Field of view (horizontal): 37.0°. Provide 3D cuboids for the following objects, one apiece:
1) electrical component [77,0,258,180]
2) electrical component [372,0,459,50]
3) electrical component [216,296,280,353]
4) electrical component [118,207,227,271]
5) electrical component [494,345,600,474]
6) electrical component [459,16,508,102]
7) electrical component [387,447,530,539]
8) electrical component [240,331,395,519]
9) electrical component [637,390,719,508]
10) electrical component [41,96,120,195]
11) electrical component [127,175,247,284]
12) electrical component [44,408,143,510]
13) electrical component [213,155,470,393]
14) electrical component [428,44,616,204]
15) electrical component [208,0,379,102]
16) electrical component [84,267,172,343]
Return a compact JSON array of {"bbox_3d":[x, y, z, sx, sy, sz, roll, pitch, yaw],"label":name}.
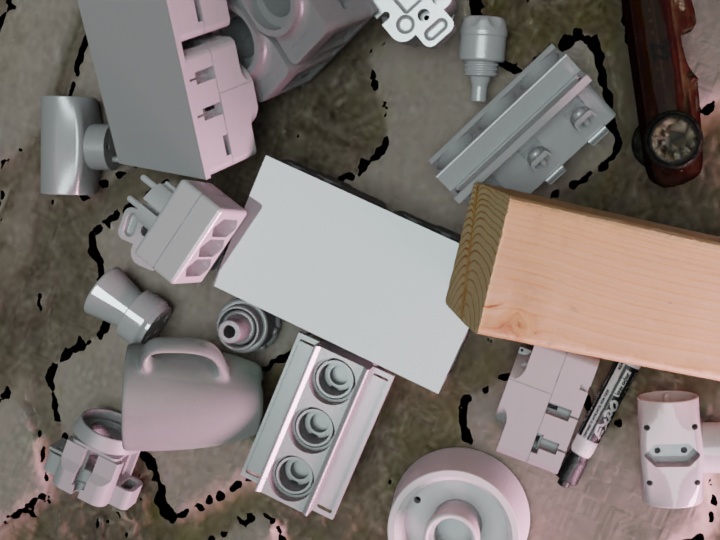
[{"bbox_3d":[-0.142,-0.169,0.778,0.105,0.060,0.186,14,123,41],"label":"electrical component"},{"bbox_3d":[0.039,-0.195,0.783,0.058,0.057,0.078,-41,86,12],"label":"electrical component"},{"bbox_3d":[-0.091,0.043,0.830,0.048,0.062,0.048,1,95,12],"label":"electrical component"},{"bbox_3d":[-0.139,-0.025,0.837,0.078,0.057,0.058,22,99,9],"label":"electrical component"},{"bbox_3d":[0.135,0.095,0.794,0.056,0.050,0.089,20,99,9],"label":"electrical component"},{"bbox_3d":[0.089,-0.154,0.789,0.035,0.035,0.061,5,99,11],"label":"electrical component"},{"bbox_3d":[0.072,0.194,0.811,0.108,0.060,0.108,1,96,12],"label":"electrical component"},{"bbox_3d":[-0.030,0.116,0.824,0.079,0.063,0.121,24,100,9],"label":"electrical component"},{"bbox_3d":[0.243,0.128,0.777,0.079,0.043,0.077,-3,94,12],"label":"electrical component"},{"bbox_3d":[-0.214,-0.098,0.853,0.079,0.043,0.077,3,96,11],"label":"electrical component"},{"bbox_3d":[-0.136,-0.038,0.780,0.077,0.047,0.065,38,101,13],"label":"electrical component"},{"bbox_3d":[-0.209,0.149,0.868,0.078,0.058,0.057,25,103,9],"label":"electrical component"},{"bbox_3d":[0.000,0.000,0.808,0.186,0.060,0.105,25,100,9],"label":"electrical component"},{"bbox_3d":[0.117,-0.094,0.772,0.121,0.078,0.063,-43,108,12],"label":"electrical component"},{"bbox_3d":[-0.084,-0.228,0.778,0.186,0.060,0.105,57,140,2],"label":"electrical component"},{"bbox_3d":[-0.185,0.031,0.858,0.055,0.045,0.045,34,101,7],"label":"electrical component"}]
